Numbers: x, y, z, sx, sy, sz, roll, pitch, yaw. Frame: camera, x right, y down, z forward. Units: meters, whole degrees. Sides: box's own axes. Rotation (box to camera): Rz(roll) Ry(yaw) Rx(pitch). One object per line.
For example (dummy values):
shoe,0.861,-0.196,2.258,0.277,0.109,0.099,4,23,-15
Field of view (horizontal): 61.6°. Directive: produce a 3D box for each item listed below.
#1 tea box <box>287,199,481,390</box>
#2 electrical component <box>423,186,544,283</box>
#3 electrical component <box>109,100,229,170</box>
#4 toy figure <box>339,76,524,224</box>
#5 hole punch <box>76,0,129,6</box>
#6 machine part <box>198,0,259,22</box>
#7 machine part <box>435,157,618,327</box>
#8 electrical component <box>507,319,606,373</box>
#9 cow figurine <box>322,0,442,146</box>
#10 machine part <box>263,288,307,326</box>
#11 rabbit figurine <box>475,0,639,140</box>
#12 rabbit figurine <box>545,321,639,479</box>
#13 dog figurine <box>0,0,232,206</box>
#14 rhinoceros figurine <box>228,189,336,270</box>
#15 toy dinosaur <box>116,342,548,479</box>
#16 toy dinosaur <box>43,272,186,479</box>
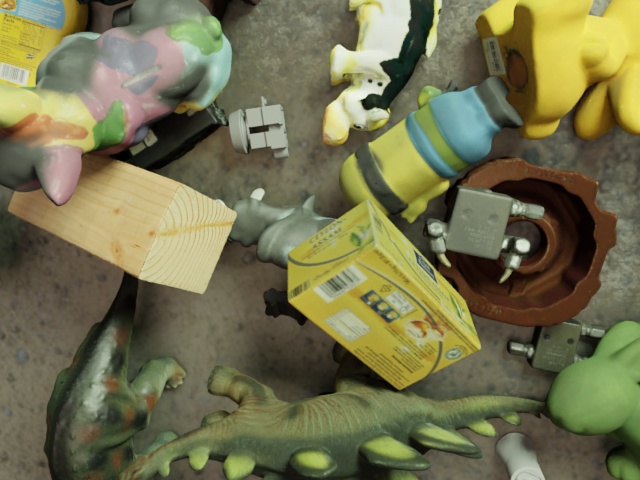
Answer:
tea box,0.059,0.056,0.491,0.098,0.068,0.169,-32,124,21
electrical component,0.150,-0.008,0.503,0.102,0.045,0.078,18,105,3
electrical component,-0.183,-0.142,0.582,0.134,0.058,0.115,-27,93,12
toy figure,0.097,-0.087,0.518,0.180,0.089,0.082,-34,49,35
hole punch,-0.162,-0.278,0.463,0.142,0.092,0.115,-17,127,9
machine part,-0.133,-0.336,0.526,0.201,0.087,0.201,24,104,4
machine part,0.204,0.001,0.550,0.179,0.056,0.179,2,101,8
electrical component,0.253,0.109,0.578,0.094,0.021,0.063,9,101,8
cow figurine,0.058,-0.169,0.538,0.098,0.068,0.167,14,103,0
machine part,0.008,0.073,0.588,0.139,0.084,0.039,3,62,-3
rabbit figurine,0.254,-0.170,0.487,0.173,0.122,0.162,-25,99,-7
rabbit figurine,0.308,0.160,0.518,0.170,0.121,0.159,21,87,-10
dog figurine,-0.174,-0.117,0.439,0.192,0.219,0.108,-19,119,12
rhinoceros figurine,-0.001,-0.002,0.555,0.190,0.112,0.073,10,130,-6
toy dinosaur,0.045,0.190,0.536,0.471,0.199,0.104,-7,113,-23
toy dinosaur,-0.235,0.214,0.584,0.131,0.192,0.404,-5,100,7
